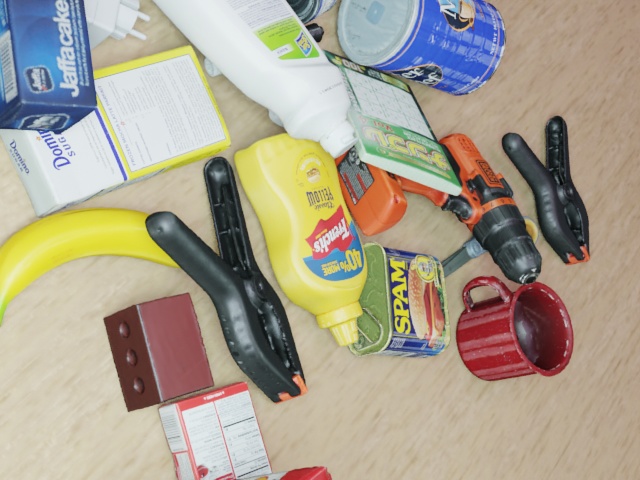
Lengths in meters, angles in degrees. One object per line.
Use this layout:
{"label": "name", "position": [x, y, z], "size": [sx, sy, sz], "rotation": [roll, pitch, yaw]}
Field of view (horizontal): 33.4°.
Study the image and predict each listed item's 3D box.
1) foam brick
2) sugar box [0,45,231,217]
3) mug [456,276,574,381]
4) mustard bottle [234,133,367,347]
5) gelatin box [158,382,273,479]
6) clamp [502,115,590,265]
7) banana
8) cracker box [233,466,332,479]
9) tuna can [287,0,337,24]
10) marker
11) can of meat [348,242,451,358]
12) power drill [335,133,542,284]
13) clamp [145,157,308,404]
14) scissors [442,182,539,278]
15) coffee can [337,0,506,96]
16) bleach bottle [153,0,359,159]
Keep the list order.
{"label": "foam brick", "position": [-0.124, 0.085, 0.818], "size": [0.051, 0.053, 0.078], "rotation": [-11, 83, -41]}
{"label": "sugar box", "position": [-0.162, -0.089, 0.850], "size": [0.175, 0.048, 0.093], "rotation": [-24, 91, -38]}
{"label": "mug", "position": [0.182, 0.085, 1.053], "size": [0.117, 0.082, 0.093], "rotation": [53, 50, -14]}
{"label": "mustard bottle", "position": [-0.006, 0.001, 0.940], "size": [0.096, 0.058, 0.191], "rotation": [-17, 87, -49]}
{"label": "gelatin box", "position": [-0.081, 0.164, 0.843], "size": [0.073, 0.030, 0.089], "rotation": [-12, 84, -43]}
{"label": "clamp", "position": [0.255, -0.054, 1.187], "size": [0.120, 0.039, 0.171], "rotation": [-10, 83, -40]}
{"label": "banana", "position": [-0.173, 0.009, 0.817], "size": [0.197, 0.037, 0.069], "rotation": [-16, 109, -40]}
{"label": "cracker box", "position": [-0.100, 0.223, 0.684], "size": [0.163, 0.214, 0.072], "rotation": [-28, 94, -42]}
{"label": "tuna can", "position": [-0.025, -0.242, 0.986], "size": [0.033, 0.086, 0.086], "rotation": [-41, 103, -39]}
{"label": "marker", "position": [-0.048, -0.174, 0.967], "size": [0.120, 0.020, 0.020], "rotation": [-23, 91, -26]}
{"label": "can of meat", "position": [0.072, 0.058, 0.988], "size": [0.083, 0.058, 0.102], "rotation": [10, 70, -40]}
{"label": "power drill", "position": [0.112, -0.035, 1.015], "size": [0.187, 0.057, 0.184], "rotation": [6, 43, -39]}
{"label": "clamp", "position": [-0.065, 0.035, 0.876], "size": [0.210, 0.036, 0.164], "rotation": [62, 20, -20]}
{"label": "scissors", "position": [0.157, -0.010, 1.108], "size": [0.201, 0.016, 0.096], "rotation": [-10, 81, -41]}
{"label": "coffee can", "position": [0.102, -0.208, 1.061], "size": [0.140, 0.103, 0.103], "rotation": [10, 70, -43]}
{"label": "bleach bottle", "position": [-0.060, -0.172, 0.907], "size": [0.251, 0.068, 0.102], "rotation": [52, 48, 4]}
